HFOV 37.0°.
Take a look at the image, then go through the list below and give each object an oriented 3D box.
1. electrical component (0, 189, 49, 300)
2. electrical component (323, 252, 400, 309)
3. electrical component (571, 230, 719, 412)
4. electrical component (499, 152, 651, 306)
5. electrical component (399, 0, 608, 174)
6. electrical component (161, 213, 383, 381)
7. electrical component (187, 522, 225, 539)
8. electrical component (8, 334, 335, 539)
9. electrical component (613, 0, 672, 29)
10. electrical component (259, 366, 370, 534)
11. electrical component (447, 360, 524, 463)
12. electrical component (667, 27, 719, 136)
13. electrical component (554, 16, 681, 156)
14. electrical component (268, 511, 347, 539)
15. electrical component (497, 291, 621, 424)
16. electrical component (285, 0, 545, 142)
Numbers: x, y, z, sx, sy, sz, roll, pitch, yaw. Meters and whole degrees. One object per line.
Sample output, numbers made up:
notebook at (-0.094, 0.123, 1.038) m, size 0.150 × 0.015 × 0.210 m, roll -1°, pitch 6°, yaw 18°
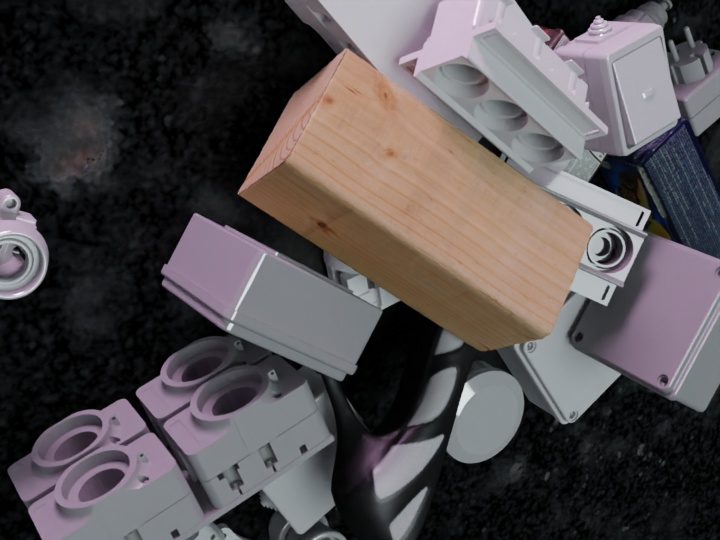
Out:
electrical component at (-0.214, -0.011, 0.640) m, size 0.048 × 0.055 × 0.066 m, roll 17°, pitch 98°, yaw -35°
electrical component at (0.000, 0.000, 0.782) m, size 0.066 × 0.048 × 0.055 m, roll -26°, pitch 127°, yaw -21°
electrical component at (0.236, 0.037, 0.830) m, size 0.056 × 0.109 × 0.108 m, roll 26°, pitch 93°, yaw -38°
electrical component at (0.147, -0.034, 0.821) m, size 0.121 × 0.063 × 0.078 m, roll 23°, pitch 95°, yaw -6°
electrical component at (0.097, -0.124, 0.703) m, size 0.121 × 0.079 × 0.063 m, roll 33°, pitch 60°, yaw -36°
electrical component at (-0.060, 0.017, 0.713) m, size 0.109 × 0.109 × 0.056 m, roll 28°, pitch 89°, yaw -36°
electrical component at (-0.124, 0.170, 0.770) m, size 0.079 × 0.043 × 0.077 m, roll -46°, pitch 125°, yaw -9°
electrical component at (-0.127, 0.118, 0.711) m, size 0.186 × 0.105 × 0.060 m, roll -31°, pitch 121°, yaw -18°
electrical component at (0.216, -0.185, 0.848) m, size 0.078 × 0.040 × 0.040 m, roll -45°, pitch 125°, yaw -10°
electrical component at (-0.042, 0.132, 0.802) m, size 0.100 × 0.048 × 0.099 m, roll -40°, pitch 123°, yaw -13°
electrical component at (0.089, 0.111, 0.874) m, size 0.080 × 0.051 × 0.080 m, roll -11°, pitch 113°, yaw -28°
electrical component at (0.273, -0.163, 0.887) m, size 0.066 × 0.047 × 0.076 m, roll -40°, pitch 123°, yaw -12°
electrical component at (0.190, -0.139, 0.789) m, size 0.062 × 0.061 × 0.096 m, roll -31°, pitch 118°, yaw -25°
electrical component at (-0.041, 0.208, 0.828) m, size 0.045 × 0.055 × 0.045 m, roll -11°, pitch 114°, yaw -28°
electrical component at (0.174, 0.053, 0.900) m, size 0.109 × 0.056 × 0.108 m, roll -43°, pitch 124°, yaw -11°
electrical component at (0.033, -0.175, 0.727) m, size 0.105 × 0.060 × 0.186 m, roll -50°, pitch 125°, yaw -6°
